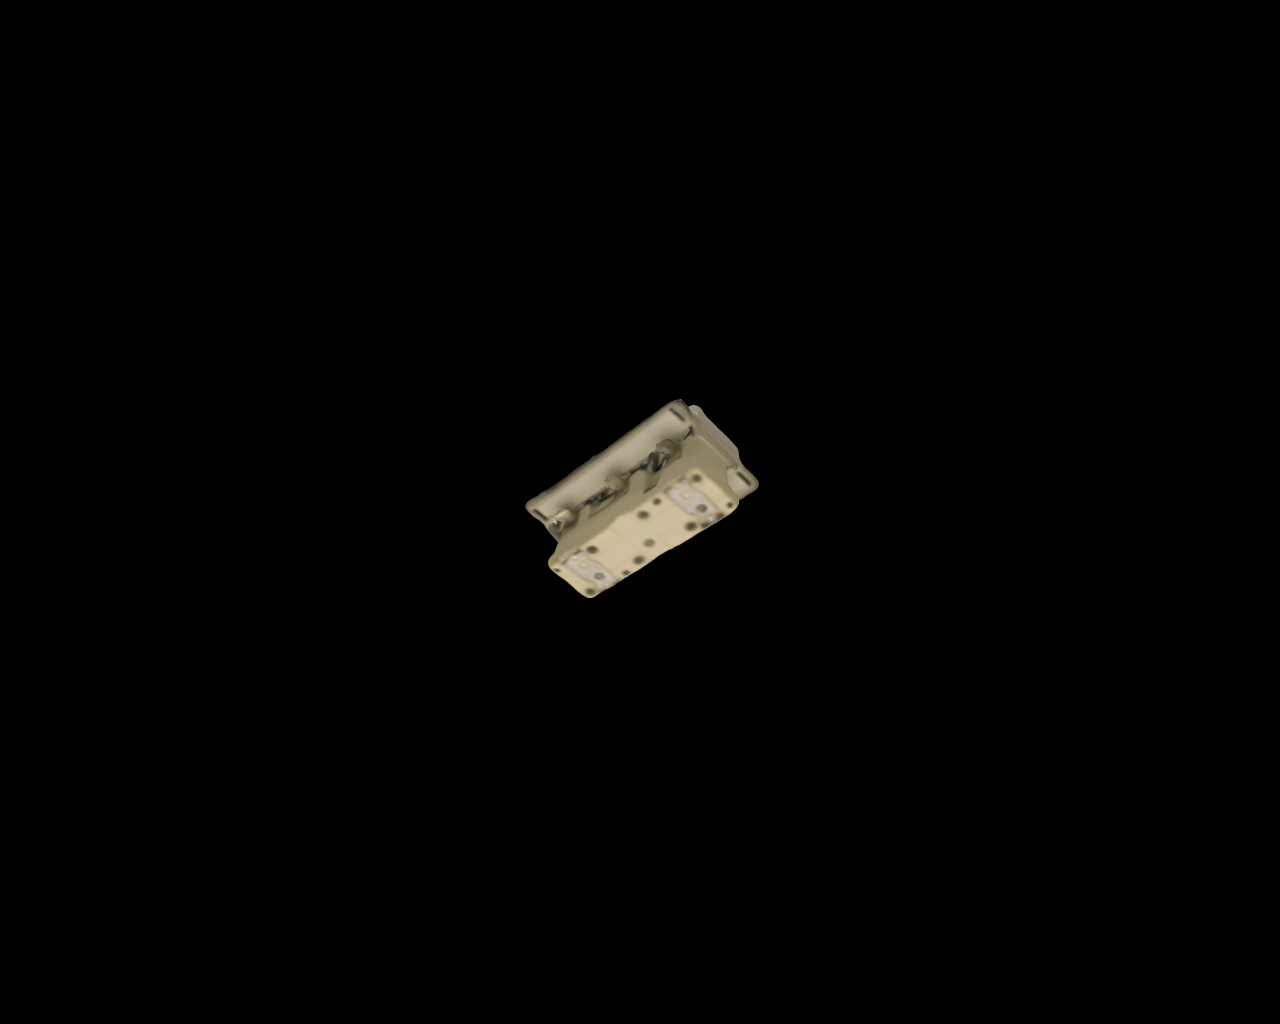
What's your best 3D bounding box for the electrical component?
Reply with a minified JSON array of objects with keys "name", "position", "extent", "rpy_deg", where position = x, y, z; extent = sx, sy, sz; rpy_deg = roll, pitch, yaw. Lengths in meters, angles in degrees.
[{"name":"electrical component","position":[0.001,-0.003,0.650],"extent":[0.121,0.063,0.078],"rpy_deg":[-33,-58,24]}]
